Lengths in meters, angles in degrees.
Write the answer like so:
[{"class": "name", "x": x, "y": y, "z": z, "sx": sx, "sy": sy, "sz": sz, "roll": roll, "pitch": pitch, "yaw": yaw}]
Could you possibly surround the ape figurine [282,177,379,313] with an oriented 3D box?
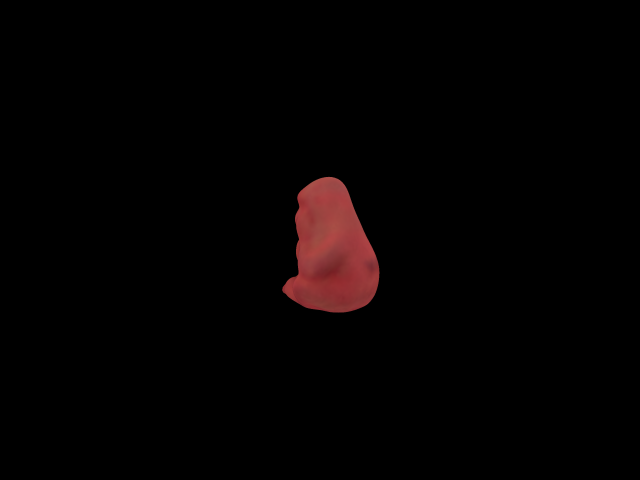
[{"class": "ape figurine", "x": 0.004, "y": 0.001, "z": 0.400, "sx": 0.076, "sy": 0.092, "sz": 0.078, "roll": 5, "pitch": 15, "yaw": 19}]
